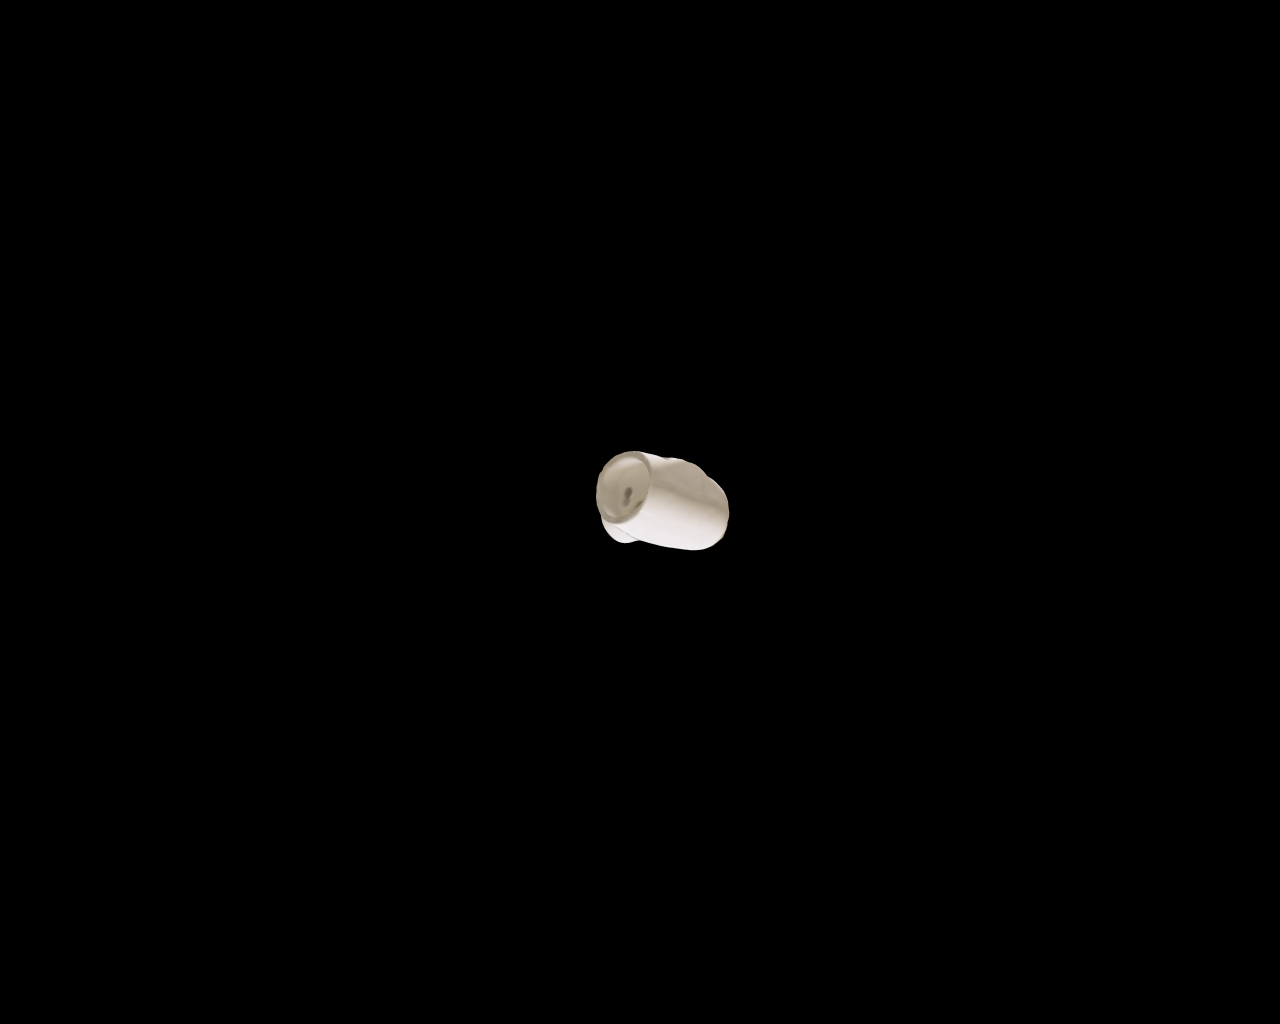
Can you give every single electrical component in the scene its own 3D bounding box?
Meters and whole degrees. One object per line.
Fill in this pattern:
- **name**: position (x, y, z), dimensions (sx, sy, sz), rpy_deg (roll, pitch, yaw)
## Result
- **electrical component**: position (0.001, -0.003, 0.650), dimensions (0.079, 0.044, 0.077), rpy_deg (-14, -22, 38)
